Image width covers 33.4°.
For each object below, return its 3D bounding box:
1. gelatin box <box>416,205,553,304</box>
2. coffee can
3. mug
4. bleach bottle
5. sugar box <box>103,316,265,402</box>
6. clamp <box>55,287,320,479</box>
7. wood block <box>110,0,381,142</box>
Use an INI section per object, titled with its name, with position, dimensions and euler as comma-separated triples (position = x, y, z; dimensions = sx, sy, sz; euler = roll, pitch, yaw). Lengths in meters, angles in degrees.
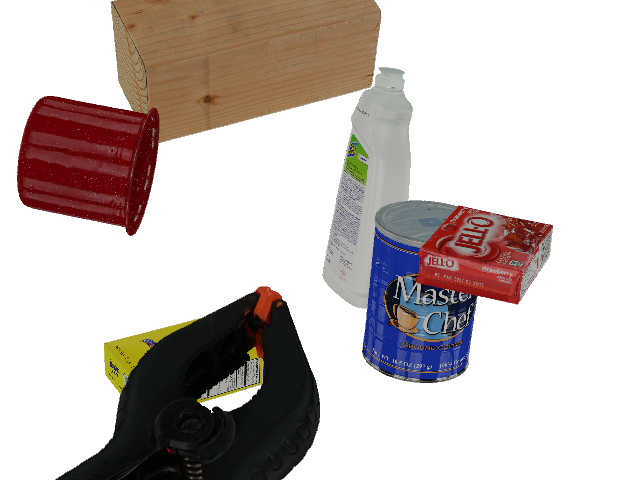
[gelatin box]
position = 0.117, 0.008, 0.752
dimensions = 0.073, 0.030, 0.089
euler = 13, 27, 22
[coffee can]
position = 0.095, 0.046, 0.991
dimensions = 0.103, 0.140, 0.103
euler = 4, 23, -2
[mug]
position = -0.164, -0.060, 0.771
dimensions = 0.081, 0.093, 0.117
euler = 11, 20, -1
[bleach bottle]
position = 0.061, -0.059, 1.158
dimensions = 0.068, 0.251, 0.103
euler = -2, 22, -28
[sugar box]
position = -0.117, 0.117, 1.069
dimensions = 0.175, 0.048, 0.093
euler = -16, 32, -28
[clamp]
position = -0.041, 0.087, 0.397
dimensions = 0.120, 0.039, 0.171
euler = 24, 49, 17
[wood block]
position = -0.063, -0.165, 0.908
dimensions = 0.205, 0.090, 0.091
euler = -17, -36, -18
